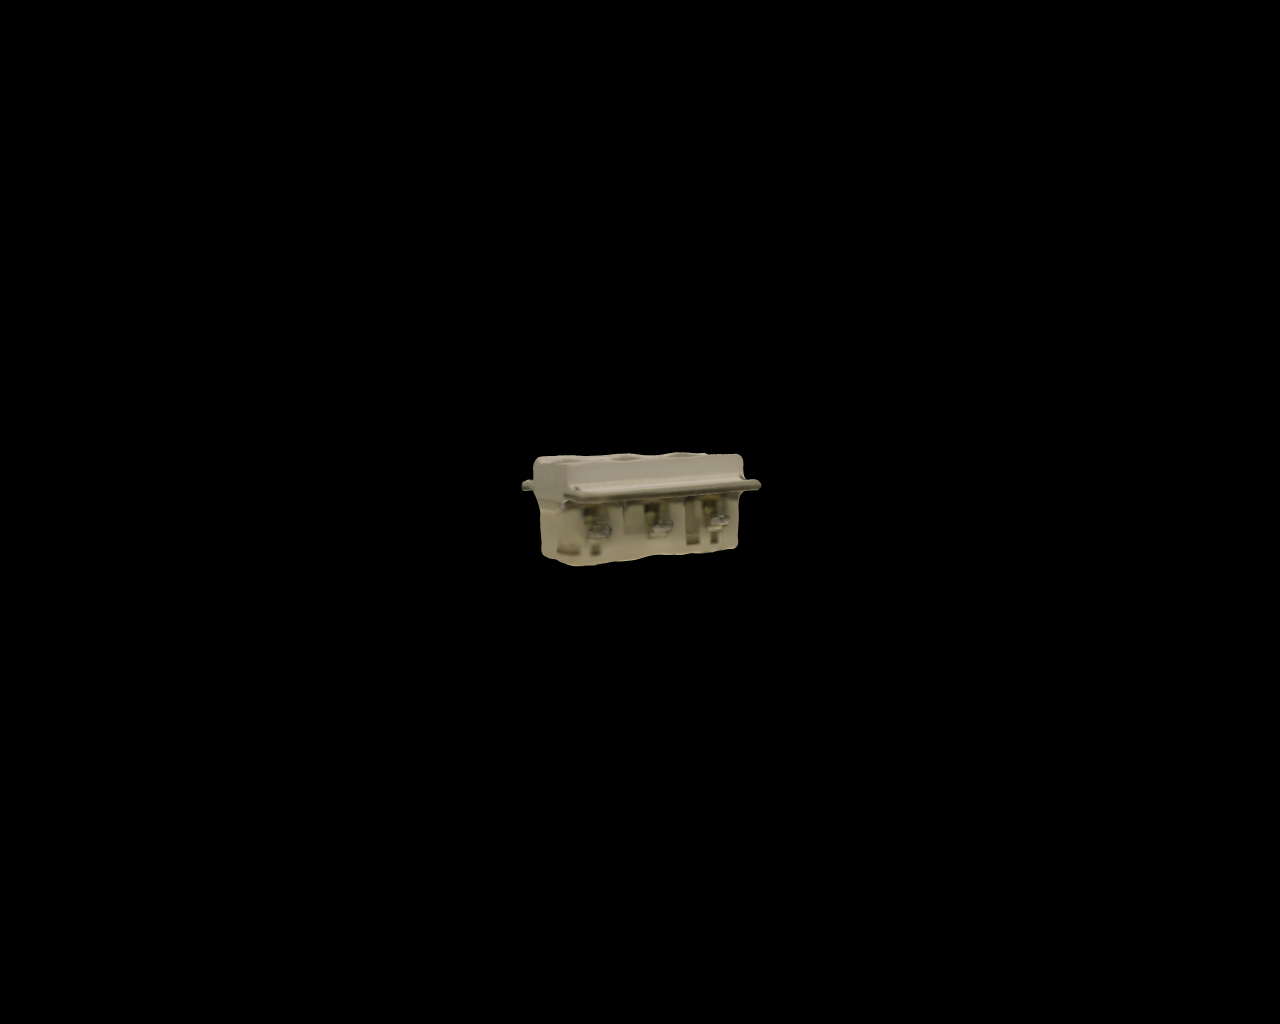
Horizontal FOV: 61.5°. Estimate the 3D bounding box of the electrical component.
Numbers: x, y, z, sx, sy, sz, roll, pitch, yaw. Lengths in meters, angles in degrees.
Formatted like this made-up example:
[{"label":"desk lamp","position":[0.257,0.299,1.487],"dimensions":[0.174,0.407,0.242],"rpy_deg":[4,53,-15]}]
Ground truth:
[{"label":"electrical component","position":[0.001,-0.003,0.650],"dimensions":[0.121,0.063,0.079],"rpy_deg":[-4,8,-29]}]
